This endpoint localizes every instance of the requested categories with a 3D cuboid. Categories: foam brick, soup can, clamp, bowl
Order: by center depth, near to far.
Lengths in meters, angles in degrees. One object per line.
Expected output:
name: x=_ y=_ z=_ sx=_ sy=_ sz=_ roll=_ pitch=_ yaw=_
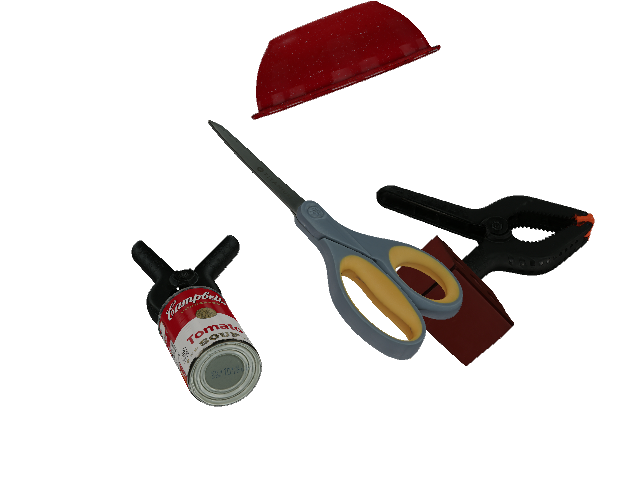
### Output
foam brick: x=0.100 y=0.047 z=0.817 sx=0.078 sy=0.051 sz=0.053 roll=43 pitch=11 yaw=-27
bowl: x=0.011 y=-0.150 z=0.855 sx=0.162 sy=0.055 sz=0.162 roll=-21 pitch=8 yaw=3
soup can: x=-0.100 y=0.093 z=0.948 sx=0.068 sy=0.068 sz=0.102 roll=0 pitch=25 yaw=-24
clamp: x=0.166 y=0.006 z=1.037 sx=0.210 sy=0.164 sz=0.036 roll=-2 pitch=-41 yaw=-5
clamp: x=-0.137 y=0.046 z=1.153 sx=0.120 sy=0.039 sz=0.171 roll=-14 pitch=39 yaw=-7

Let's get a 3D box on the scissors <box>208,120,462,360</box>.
scissors: x=0.014 y=-0.010 z=0.656 sx=0.096 sy=0.202 sz=0.016 roll=-8 pitch=-40 yaw=-36
